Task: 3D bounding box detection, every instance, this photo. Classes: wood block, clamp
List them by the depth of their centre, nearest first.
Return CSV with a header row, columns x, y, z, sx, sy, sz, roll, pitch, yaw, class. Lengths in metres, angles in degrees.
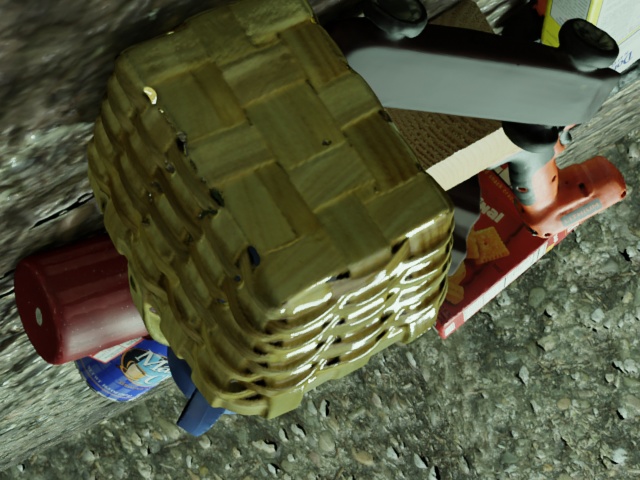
x,y,z,sx,sy,sz,roll,pitch,yaw,class
0.105,-0.103,0.819,0.091,0.090,0.206,-30,174,9,wood block
0.189,-0.172,0.877,0.165,0.036,0.209,-29,175,24,clamp

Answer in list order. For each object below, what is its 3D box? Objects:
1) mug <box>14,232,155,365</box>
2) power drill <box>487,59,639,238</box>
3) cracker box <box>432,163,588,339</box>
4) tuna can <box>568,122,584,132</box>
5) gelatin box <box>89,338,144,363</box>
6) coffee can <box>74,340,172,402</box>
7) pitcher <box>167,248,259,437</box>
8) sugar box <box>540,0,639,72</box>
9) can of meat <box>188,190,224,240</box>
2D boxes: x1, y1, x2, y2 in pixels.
x,y,z,sx,sy,sz,roll,pitch,yaw,class
-0.177,0.038,0.786,0.081,0.093,0.117,-18,-154,-33,mug
0.228,-0.090,0.992,0.184,0.057,0.187,-27,141,11,power drill
0.161,-0.024,1.168,0.213,0.164,0.072,-40,164,-3,cracker box
0.218,-0.140,1.008,0.086,0.034,0.086,-5,140,-4,tuna can
-0.193,0.064,0.906,0.089,0.030,0.073,31,132,-33,gelatin box
-0.175,0.095,1.106,0.141,0.103,0.102,-33,172,34,coffee can
-0.057,0.072,0.827,0.149,0.145,0.243,-12,165,-19,pitcher
0.201,-0.165,0.742,0.093,0.048,0.176,-37,164,-8,sugar box
-0.121,0.007,0.864,0.102,0.057,0.084,-26,170,-27,can of meat
